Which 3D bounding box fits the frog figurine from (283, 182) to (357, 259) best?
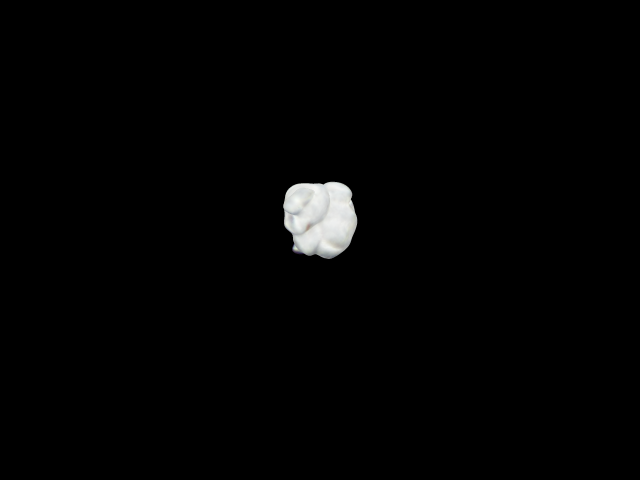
[{"bbox_3d":[0.003,-0.043,0.850,0.123,0.139,0.156,37,-18,14],"label":"frog figurine"}]
